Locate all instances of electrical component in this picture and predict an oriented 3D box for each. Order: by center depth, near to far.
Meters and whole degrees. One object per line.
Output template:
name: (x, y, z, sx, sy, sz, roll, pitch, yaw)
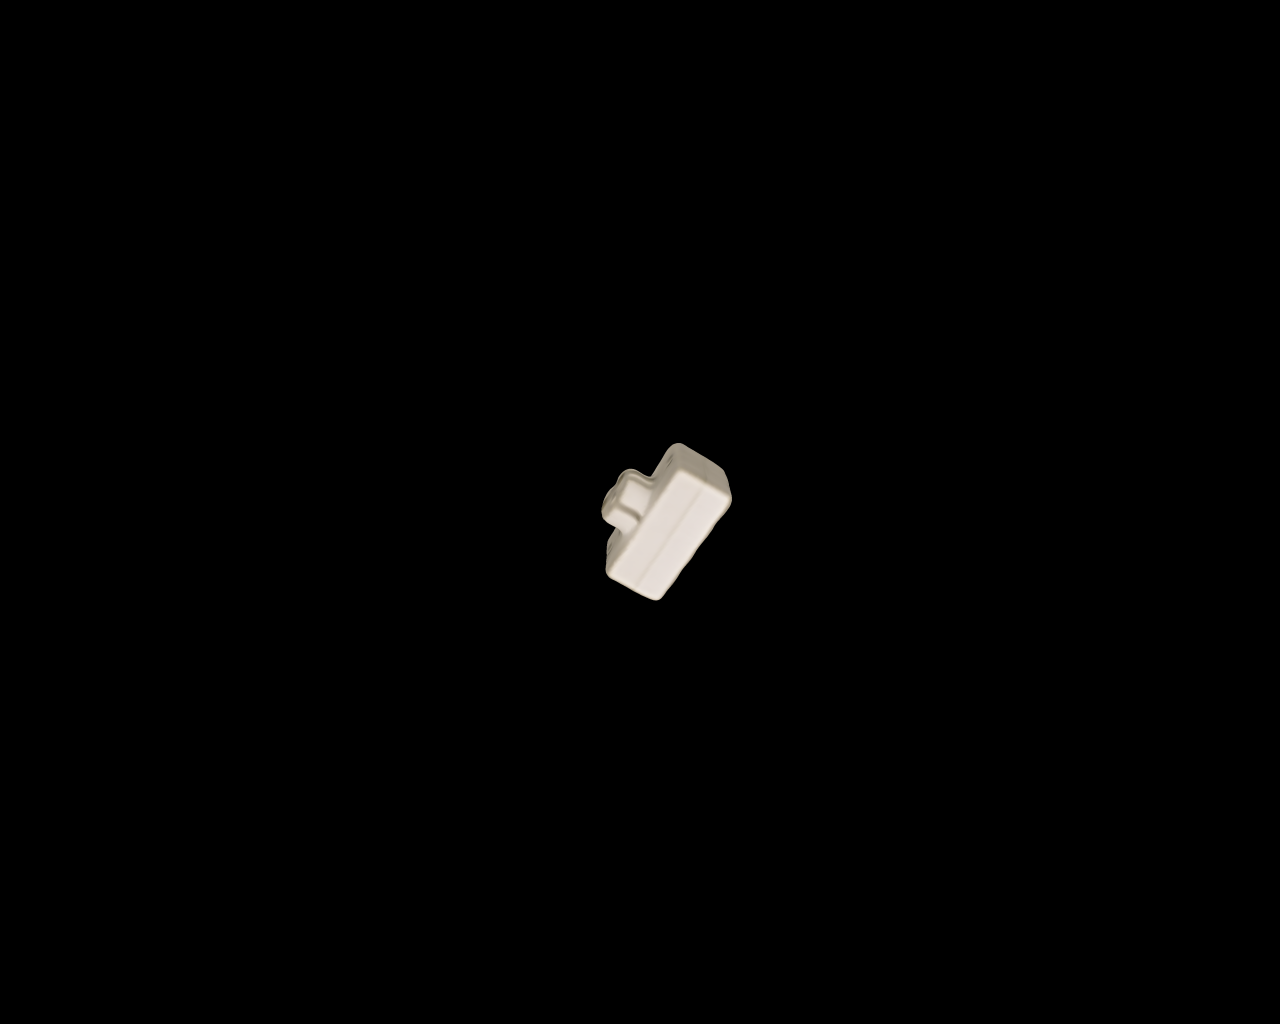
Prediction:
electrical component: (0.001, -0.003, 0.650, 0.076, 0.083, 0.047, 30, 20, -12)
